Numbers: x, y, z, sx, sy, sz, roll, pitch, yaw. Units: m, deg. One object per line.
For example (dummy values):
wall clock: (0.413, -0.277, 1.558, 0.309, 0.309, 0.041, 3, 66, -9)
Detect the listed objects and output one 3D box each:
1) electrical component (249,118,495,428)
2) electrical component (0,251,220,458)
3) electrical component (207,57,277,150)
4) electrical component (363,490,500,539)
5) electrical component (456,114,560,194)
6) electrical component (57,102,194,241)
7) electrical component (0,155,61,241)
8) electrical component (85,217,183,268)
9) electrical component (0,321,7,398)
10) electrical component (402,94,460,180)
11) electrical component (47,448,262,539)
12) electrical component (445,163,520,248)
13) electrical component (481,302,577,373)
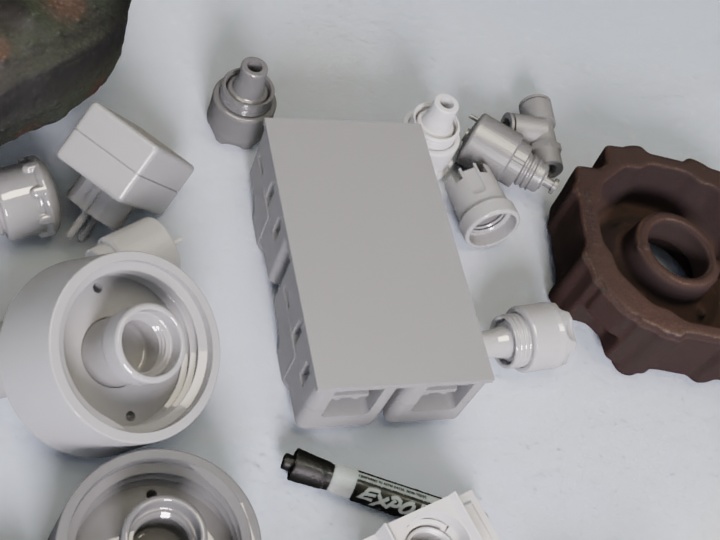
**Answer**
electrical component: (0.000, 0.000, 0.658, 0.105, 0.060, 0.186, -1, 58, -20)
electrical component: (-0.123, 0.041, 0.557, 0.108, 0.060, 0.108, 12, 72, -40)
electrical component: (-0.075, -0.112, 0.705, 0.043, 0.062, 0.043, 10, 55, -14)
electrical component: (0.032, 0.154, 0.564, 0.081, 0.063, 0.042, -17, 64, -28)
electrical component: (0.105, -0.078, 0.762, 0.078, 0.040, 0.040, 30, 53, 1)
electrical component: (-0.147, -0.049, 0.635, 0.047, 0.083, 0.075, 36, 91, 6)
electrical component: (-0.207, -0.037, 0.619, 0.062, 0.048, 0.048, -17, 64, -20)
electrical component: (-0.140, -0.001, 0.620, 0.078, 0.040, 0.040, -29, 71, -32)
electrical component: (-0.207, 0.051, 0.561, 0.078, 0.040, 0.040, -10, 62, -26)
electrical component: (0.049, -0.094, 0.738, 0.048, 0.062, 0.048, 10, 55, -14)
electrical component: (-0.100, 0.140, 0.528, 0.108, 0.060, 0.108, 10, 55, -14)
electrical component: (0.082, -0.044, 0.732, 0.040, 0.040, 0.046, -6, 55, -24)
electrical component: (0.101, 0.044, 0.677, 0.062, 0.043, 0.043, -6, 60, -22)
